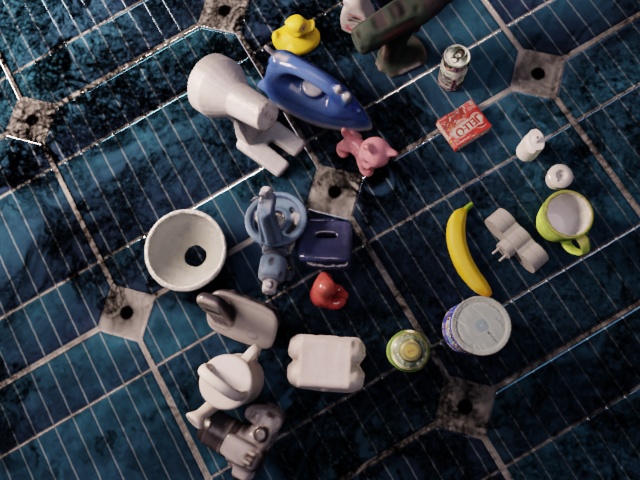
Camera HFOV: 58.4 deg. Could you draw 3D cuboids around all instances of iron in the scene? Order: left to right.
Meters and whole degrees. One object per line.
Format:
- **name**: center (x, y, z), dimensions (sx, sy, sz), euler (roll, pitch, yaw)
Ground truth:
- **iron**: center (-0.005, -0.313, 1.172), dimensions (0.258, 0.141, 0.119), euler (29, 83, 9)

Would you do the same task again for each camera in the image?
- **camera**: center (-0.154, 0.363, 1.075), dimensions (0.136, 0.101, 0.143), euler (26, 82, 9)

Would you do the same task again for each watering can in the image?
- **watering can**: center (-0.171, 0.267, 1.047), dimensions (0.101, 0.194, 0.173), euler (16, 81, 8)

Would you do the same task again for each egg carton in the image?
- **egg carton**: center (0.012, 0.238, 1.102), dimensions (0.150, 0.069, 0.107), euler (2, 79, 5)

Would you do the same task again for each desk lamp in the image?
- **desk lamp**: center (-0.141, -0.250, 1.134), dimensions (0.203, 0.213, 0.118), euler (36, 84, 10)

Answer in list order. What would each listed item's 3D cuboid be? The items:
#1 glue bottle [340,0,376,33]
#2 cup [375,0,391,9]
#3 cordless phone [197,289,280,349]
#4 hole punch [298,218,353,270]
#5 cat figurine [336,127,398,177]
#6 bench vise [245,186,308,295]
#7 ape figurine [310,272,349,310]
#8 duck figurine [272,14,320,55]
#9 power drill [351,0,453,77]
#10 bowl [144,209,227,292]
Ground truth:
- **glue bottle**: center (0.079, -0.483, 1.182), dimensions (0.078, 0.173, 0.037), euler (15, 81, 8)
- **cup**: center (0.133, -0.529, 1.226), dimensions (0.117, 0.095, 0.091), euler (-13, 78, 2)
- **cordless phone**: center (-0.154, 0.144, 1.074), dimensions (0.147, 0.185, 0.094), euler (16, 81, 8)
- **hole punch**: center (0.010, 0.004, 1.136), dimensions (0.108, 0.091, 0.101), euler (1, 79, 5)
- **cat figurine**: center (0.092, -0.184, 1.152), dimensions (0.127, 0.118, 0.067), euler (38, 84, 11)
- **bench vise**: center (-0.078, -0.009, 1.080), dimensions (0.121, 0.220, 0.207), euler (-14, 78, 2)
- **ape figurine**: center (0.014, 0.098, 1.117), dimensions (0.076, 0.092, 0.078), euler (-14, 78, 2)
- **duck figurine**: center (-0.054, -0.449, 1.231), dimensions (0.104, 0.086, 0.077), euler (-6, 79, 4)
- **power drill**: center (0.174, -0.420, 1.144), dimensions (0.229, 0.208, 0.075), euler (-26, 78, 0)
- **bowl**: center (-0.264, 0.025, 1.162), dimensions (0.167, 0.075, 0.167), euler (-1, 79, 5)
